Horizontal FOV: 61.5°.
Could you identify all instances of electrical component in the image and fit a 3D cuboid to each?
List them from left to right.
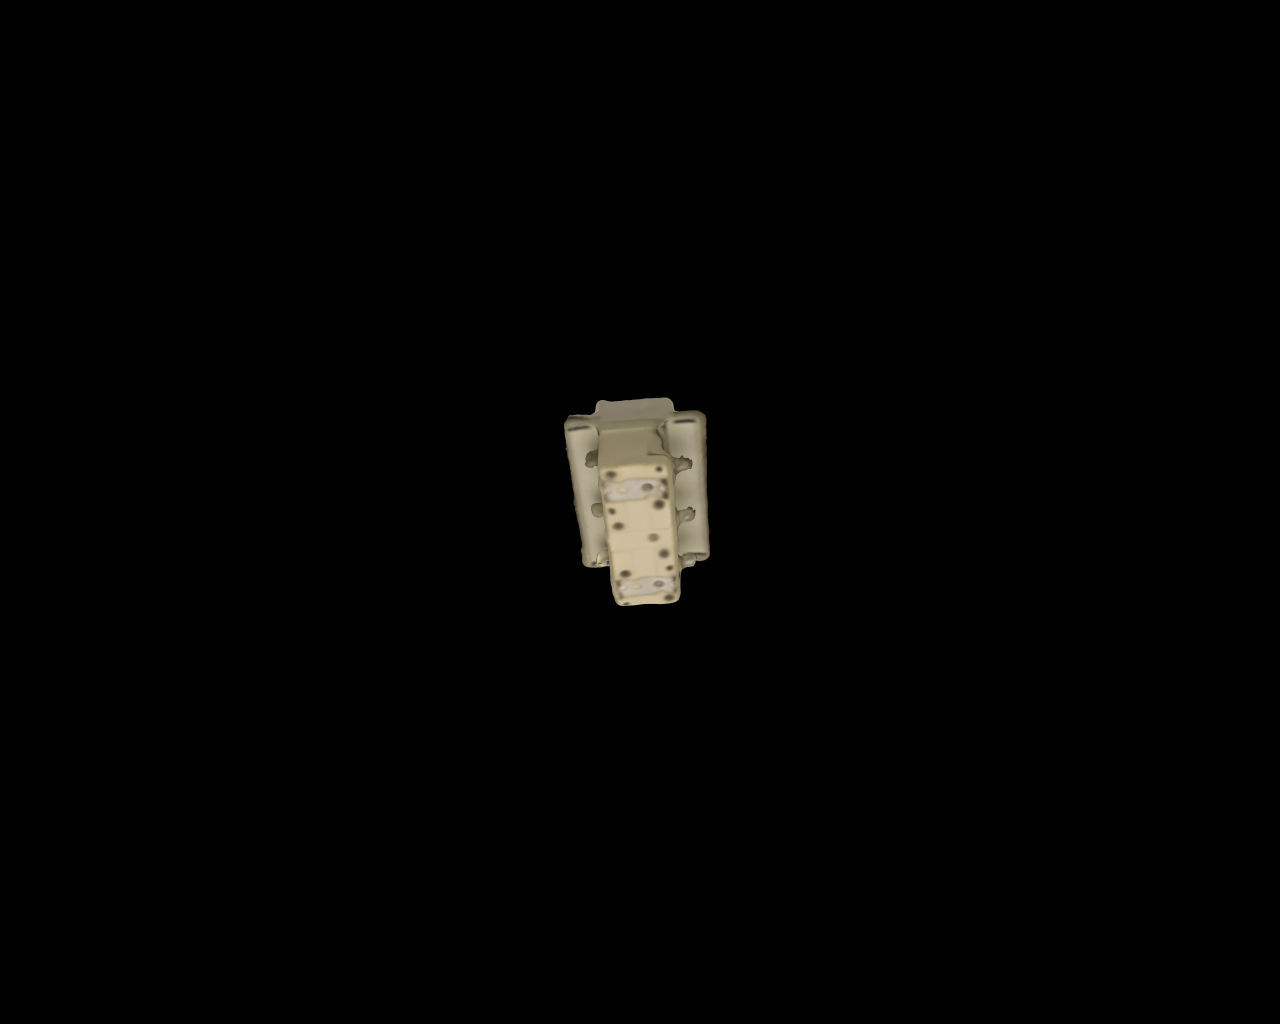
[{"bbox_3d":[0.001,-0.003,0.650,0.079,0.121,0.063,-2,43,2],"label":"electrical component"}]
